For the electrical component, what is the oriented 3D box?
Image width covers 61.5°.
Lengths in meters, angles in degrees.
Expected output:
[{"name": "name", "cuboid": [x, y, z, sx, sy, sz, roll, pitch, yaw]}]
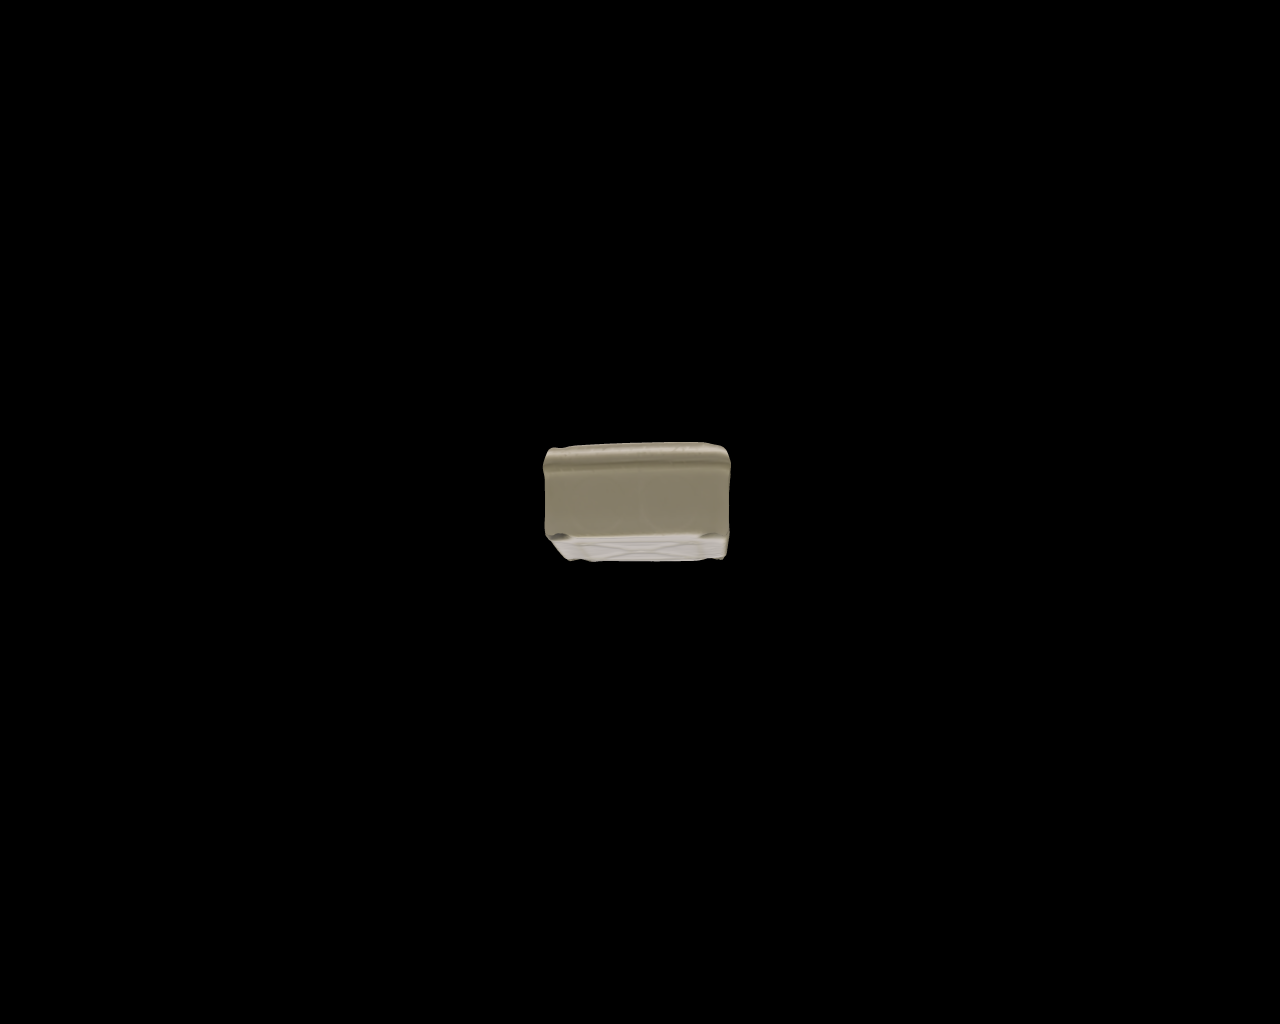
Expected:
[{"name": "electrical component", "cuboid": [0.001, -0.003, 0.650, 0.109, 0.056, 0.108, -1, -11, 4]}]
